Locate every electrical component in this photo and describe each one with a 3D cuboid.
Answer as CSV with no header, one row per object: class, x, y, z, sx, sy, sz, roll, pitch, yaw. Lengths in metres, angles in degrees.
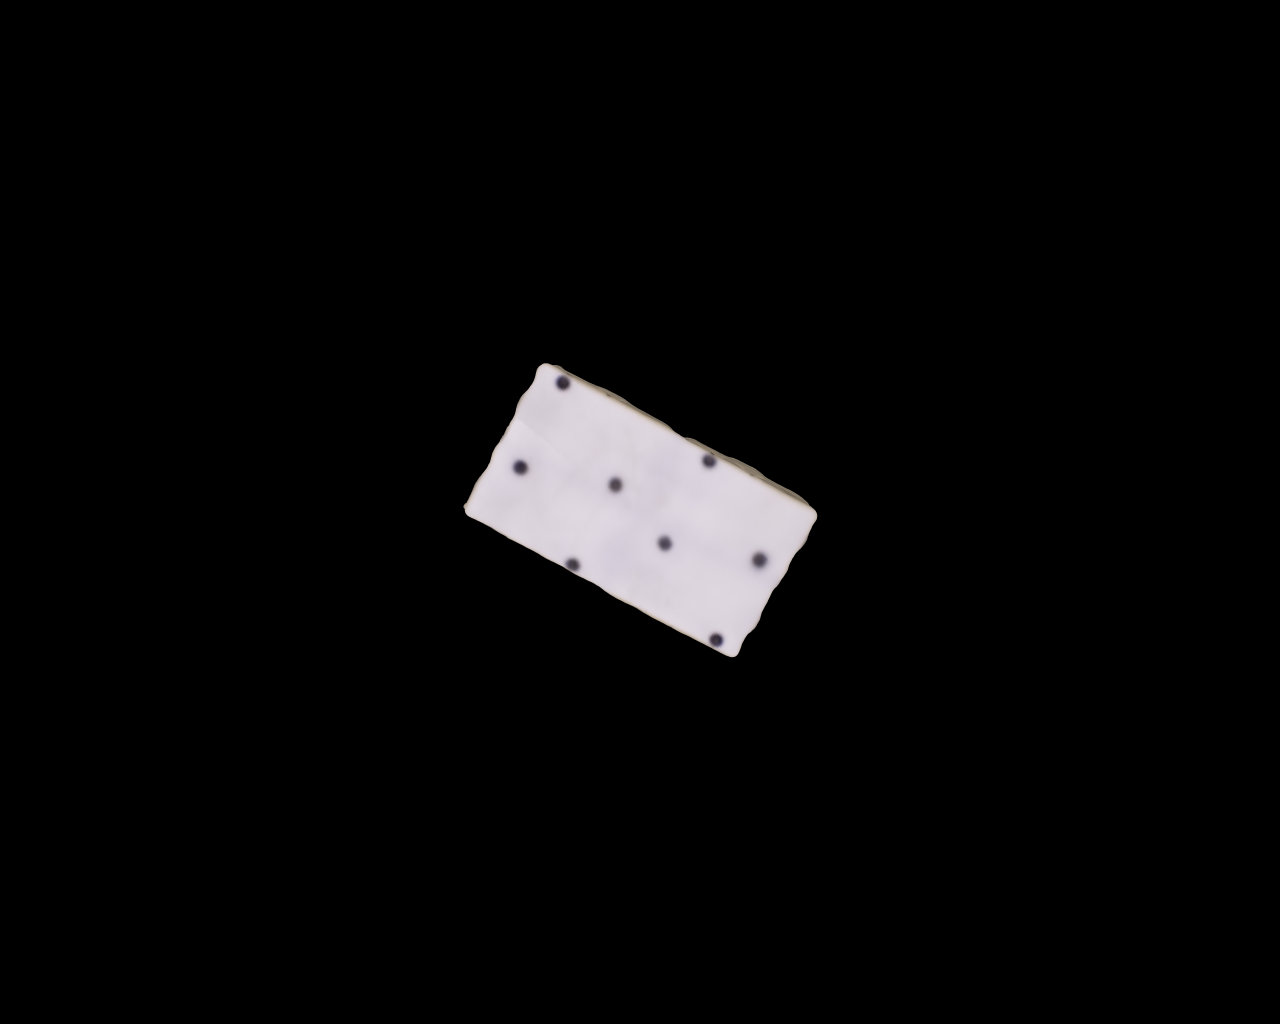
electrical component,0.001,-0.003,0.650,0.186,0.105,0.060,28,7,-4
